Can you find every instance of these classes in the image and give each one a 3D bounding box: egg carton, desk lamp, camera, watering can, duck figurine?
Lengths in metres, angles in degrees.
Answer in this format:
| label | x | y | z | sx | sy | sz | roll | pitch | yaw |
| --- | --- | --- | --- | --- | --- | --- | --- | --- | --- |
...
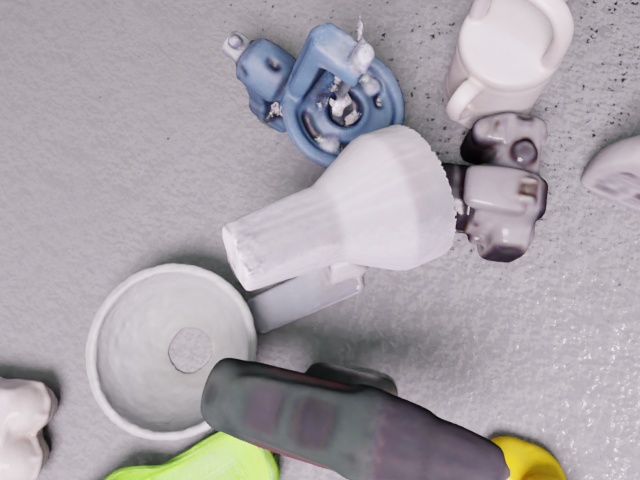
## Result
| label | x | y | z | sx | sy | sz | roll | pitch | yaw |
| --- | --- | --- | --- | --- | --- | --- | --- | --- | --- |
| egg carton | -0.343 | 0.189 | 0.574 | 0.150 | 0.069 | 0.107 | 4 | 79 | 5 |
| desk lamp | 0.005 | 0.002 | 0.515 | 0.203 | 0.213 | 0.118 | -25 | 78 | -1 |
| camera | 0.150 | -0.059 | 0.575 | 0.136 | 0.101 | 0.143 | 7 | 79 | 5 |
| watering can | 0.184 | -0.191 | 0.551 | 0.101 | 0.194 | 0.173 | 19 | 81 | 8 |
| duck figurine | 0.194 | 0.230 | 0.522 | 0.104 | 0.086 | 0.077 | 42 | 84 | 11 |

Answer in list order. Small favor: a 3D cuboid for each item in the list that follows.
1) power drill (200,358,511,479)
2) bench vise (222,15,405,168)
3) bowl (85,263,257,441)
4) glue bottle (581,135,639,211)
| label | x | y | z | sx | sy | sz | roll | pitch | yaw |
| --- | --- | --- | --- | --- | --- | --- | --- | --- | --- |
| power drill | 0.024 | 0.150 | 0.486 | 0.229 | 0.208 | 0.076 | 11 | 80 | 6 |
| bench vise | -0.013 | -0.140 | 0.541 | 0.207 | 0.220 | 0.121 | 15 | 80 | 7 |
| bowl | -0.139 | 0.110 | 0.573 | 0.167 | 0.075 | 0.167 | -1 | 79 | 4 |
| glue bottle | 0.310 | -0.074 | 0.530 | 0.078 | 0.173 | 0.037 | 27 | 82 | 9 |
